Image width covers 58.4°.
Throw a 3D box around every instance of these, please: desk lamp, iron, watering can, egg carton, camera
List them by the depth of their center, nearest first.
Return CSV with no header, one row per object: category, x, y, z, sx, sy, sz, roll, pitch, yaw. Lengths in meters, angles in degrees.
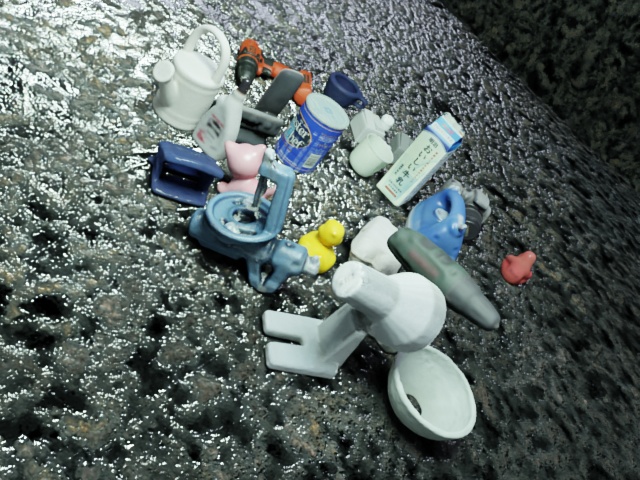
desk lamp,0.052,0.119,0.857,0.204,0.213,0.117,15,43,-31
watering can,-0.231,-0.302,1.053,0.101,0.193,0.173,35,36,-7
egg carton,0.120,0.017,1.144,0.107,0.069,0.150,40,36,-1
iron,0.279,-0.055,1.301,0.119,0.141,0.258,30,38,-14
camera,0.362,-0.074,1.429,0.143,0.100,0.137,34,37,-9

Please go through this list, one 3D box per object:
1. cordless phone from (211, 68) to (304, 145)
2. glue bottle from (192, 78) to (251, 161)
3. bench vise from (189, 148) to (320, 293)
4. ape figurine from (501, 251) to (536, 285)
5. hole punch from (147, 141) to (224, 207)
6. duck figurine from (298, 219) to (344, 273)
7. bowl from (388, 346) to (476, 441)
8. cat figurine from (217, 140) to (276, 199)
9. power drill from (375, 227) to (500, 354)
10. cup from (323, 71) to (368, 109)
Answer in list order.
cordless phone,-0.126,-0.278,1.130,0.148,0.184,0.094,8,47,-36
glue bottle,-0.171,-0.228,1.048,0.078,0.173,0.037,45,36,6
bench vise,-0.077,-0.034,0.893,0.208,0.219,0.121,24,39,-22
ape figurine,0.498,0.063,1.418,0.077,0.092,0.076,51,37,14
hole punch,-0.225,-0.126,0.964,0.109,0.091,0.101,16,43,-30
duck figurine,0.010,0.004,1.045,0.078,0.086,0.104,32,37,-12
bowl,0.169,0.258,0.936,0.168,0.074,0.167,24,39,-21
cat figurine,-0.125,-0.116,1.021,0.127,0.117,0.067,48,37,10
power drill,0.172,0.103,0.985,0.076,0.208,0.229,-12,61,-47
cup,0.053,-0.352,1.445,0.118,0.094,0.092,36,36,-7
